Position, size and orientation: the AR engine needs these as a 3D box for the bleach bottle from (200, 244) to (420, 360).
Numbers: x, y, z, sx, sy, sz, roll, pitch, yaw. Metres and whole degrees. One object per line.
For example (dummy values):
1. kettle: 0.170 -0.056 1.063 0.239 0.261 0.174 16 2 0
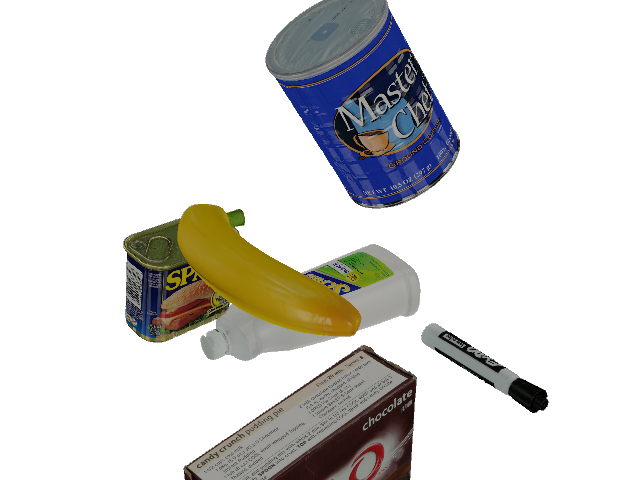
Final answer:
1. bleach bottle: -0.015 0.081 1.206 0.250 0.068 0.103 -21 36 -28

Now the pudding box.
1. pudding box: -0.006 0.112 0.484 0.039 0.090 0.113 30 46 33

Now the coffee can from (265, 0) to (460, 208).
1. coffee can: 0.035 -0.110 0.839 0.103 0.102 0.140 0 -44 40

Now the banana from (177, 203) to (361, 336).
1. banana: -0.046 0.012 0.675 0.069 0.037 0.198 -9 26 -23

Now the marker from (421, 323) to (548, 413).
1. marker: 0.123 0.096 0.804 0.020 0.020 0.121 0 21 -41

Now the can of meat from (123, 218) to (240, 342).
1. can of meat: -0.124 0.033 0.947 0.101 0.084 0.058 -22 42 -39
